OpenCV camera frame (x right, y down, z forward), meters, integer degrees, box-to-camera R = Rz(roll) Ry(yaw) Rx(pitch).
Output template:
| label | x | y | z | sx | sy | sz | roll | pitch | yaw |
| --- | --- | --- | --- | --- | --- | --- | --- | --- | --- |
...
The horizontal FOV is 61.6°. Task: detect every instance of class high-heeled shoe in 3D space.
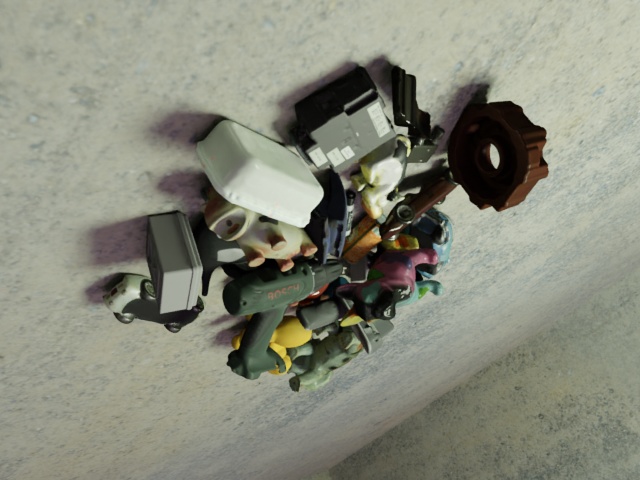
| label | x | y | z | sx | sy | sz | roll | pitch | yaw |
| --- | --- | --- | --- | --- | --- | --- | --- | --- | --- |
| high-heeled shoe | -0.121 | 0.010 | 0.904 | 0.248 | 0.086 | 0.145 | -16 | 122 | -55 |

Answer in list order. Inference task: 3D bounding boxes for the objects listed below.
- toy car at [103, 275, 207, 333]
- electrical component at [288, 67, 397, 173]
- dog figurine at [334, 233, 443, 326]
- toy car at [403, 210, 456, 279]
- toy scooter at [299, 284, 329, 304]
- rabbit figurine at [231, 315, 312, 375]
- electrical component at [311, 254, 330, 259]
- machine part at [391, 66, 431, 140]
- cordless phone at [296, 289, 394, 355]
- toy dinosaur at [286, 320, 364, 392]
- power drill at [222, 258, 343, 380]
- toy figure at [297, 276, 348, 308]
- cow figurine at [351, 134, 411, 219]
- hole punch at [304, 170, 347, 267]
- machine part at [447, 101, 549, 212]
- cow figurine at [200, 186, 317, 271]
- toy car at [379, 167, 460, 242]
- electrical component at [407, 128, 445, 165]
| label | x | y | z | sx | sy | sz | roll | pitch | yaw |
| --- | --- | --- | --- | --- | --- | --- | --- | --- | --- |
| toy car | -0.276 | 0.110 | 0.921 | 0.073 | 0.056 | 0.201 | -41 | 150 | 11 |
| electrical component | 0.027 | -0.156 | 0.739 | 0.134 | 0.058 | 0.114 | -29 | 149 | 5 |
| dog figurine | 0.113 | 0.078 | 1.018 | 0.219 | 0.192 | 0.108 | -20 | 120 | -23 |
| toy car | 0.230 | -0.008 | 1.114 | 0.103 | 0.109 | 0.161 | -36 | 147 | -34 |
| toy scooter | -0.073 | 0.105 | 1.059 | 0.184 | 0.075 | 0.135 | -11 | 148 | -21 |
| rabbit figurine | -0.098 | 0.199 | 1.146 | 0.173 | 0.122 | 0.162 | -25 | 135 | 39 |
| electrical component | -0.002 | -0.004 | 0.970 | 0.078 | 0.045 | 0.102 | -26 | 151 | 1 |
| machine part | 0.126 | -0.184 | 0.755 | 0.039 | 0.084 | 0.138 | -10 | 165 | 21 |
| cordless phone | 0.044 | 0.164 | 1.040 | 0.184 | 0.146 | 0.089 | -10 | 154 | -50 |
| toy dinosaur | 0.039 | 0.250 | 1.286 | 0.405 | 0.131 | 0.192 | -37 | 160 | 28 |
| power drill | -0.068 | 0.130 | 0.916 | 0.232 | 0.086 | 0.207 | -4 | 126 | -44 |
| toy figure | 0.000 | 0.135 | 1.185 | 0.154 | 0.058 | 0.064 | -36 | 144 | 25 |
| cow figurine | 0.103 | -0.105 | 0.879 | 0.098 | 0.068 | 0.167 | -30 | 152 | -8 |
| hole punch | 0.010 | -0.037 | 0.865 | 0.092 | 0.116 | 0.142 | -25 | 152 | -20 |
| machine part | 0.285 | -0.136 | 0.872 | 0.056 | 0.179 | 0.179 | -15 | 149 | -26 |
| cow figurine | -0.095 | -0.027 | 0.788 | 0.085 | 0.127 | 0.194 | -38 | 157 | 18 |
| toy car | 0.179 | -0.067 | 0.969 | 0.202 | 0.053 | 0.089 | -35 | 172 | -24 |
| electrical component | 0.166 | -0.149 | 0.898 | 0.063 | 0.021 | 0.094 | -5 | 143 | -35 |
